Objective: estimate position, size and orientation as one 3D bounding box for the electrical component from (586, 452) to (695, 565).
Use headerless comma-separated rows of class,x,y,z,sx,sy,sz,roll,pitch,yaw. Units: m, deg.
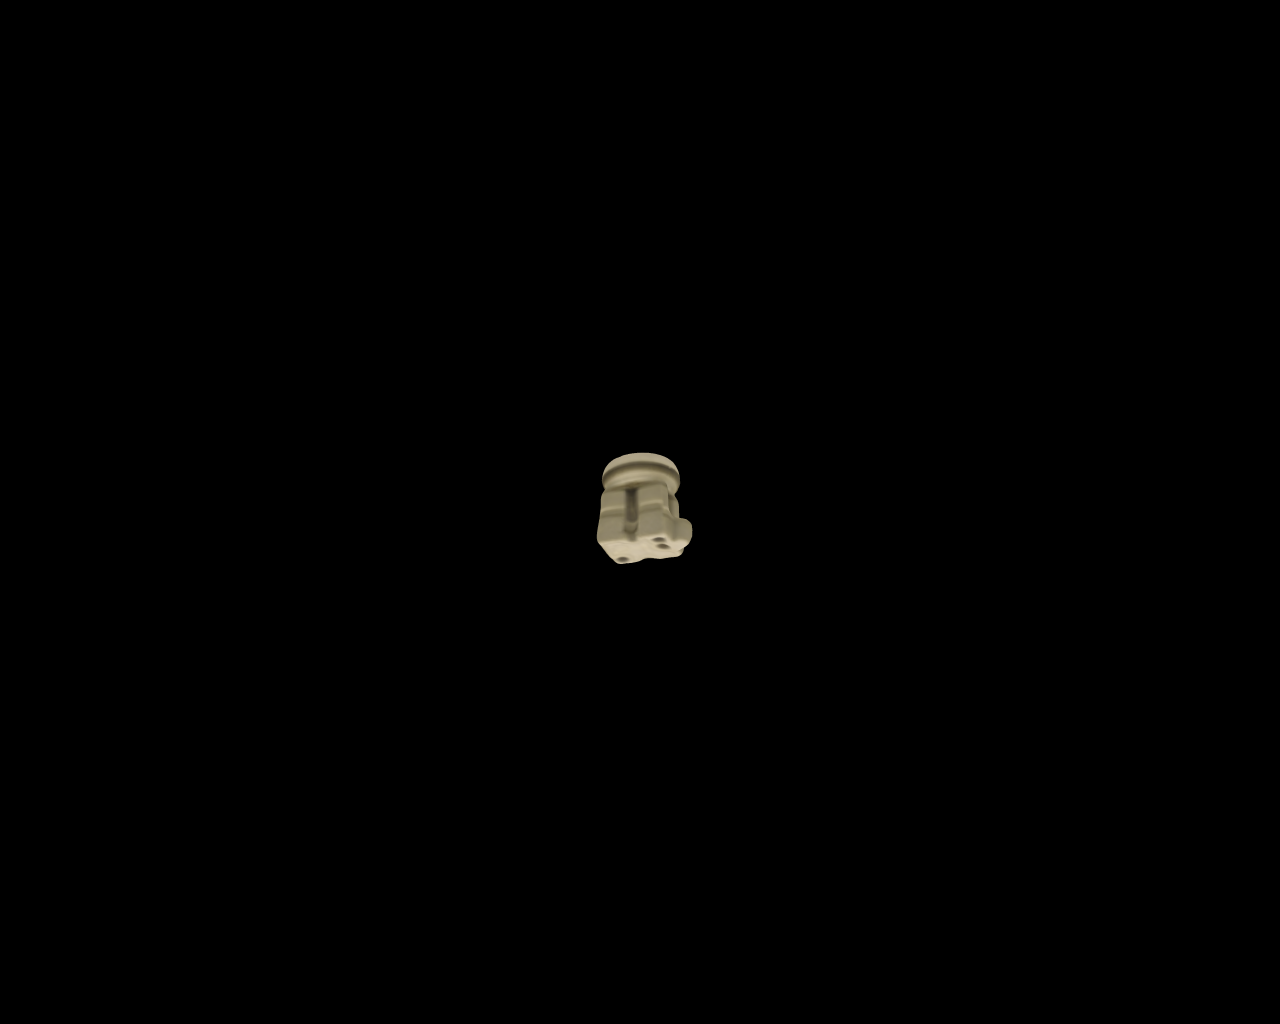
electrical component,0.001,-0.003,0.650,0.066,0.055,0.048,-8,-28,16
